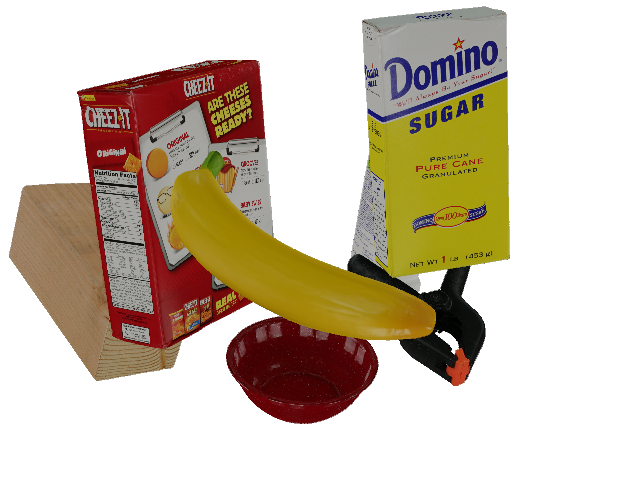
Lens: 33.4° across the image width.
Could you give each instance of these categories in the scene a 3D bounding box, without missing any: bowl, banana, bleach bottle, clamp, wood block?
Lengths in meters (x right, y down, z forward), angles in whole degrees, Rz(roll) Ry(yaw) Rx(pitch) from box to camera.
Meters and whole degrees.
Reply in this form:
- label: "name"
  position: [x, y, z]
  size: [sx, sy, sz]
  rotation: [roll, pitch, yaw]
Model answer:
- label: "bowl"
  position: [-0.020, 0.146, 1.141]
  size: [0.162, 0.055, 0.162]
  rotation: [3, 29, -2]
- label: "banana"
  position: [-0.026, 0.006, 0.597]
  size: [0.069, 0.037, 0.198]
  rotation: [-36, 54, -24]
- label: "bleach bottle"
  position: [0.088, -0.068, 1.243]
  size: [0.068, 0.251, 0.103]
  rotation: [-2, 23, -22]
- label: "clamp"
  position: [0.108, 0.059, 0.964]
  size: [0.120, 0.039, 0.171]
  rotation: [-15, 43, -15]
- label: "wood block"
  position: [-0.221, 0.034, 1.056]
  size: [0.090, 0.091, 0.206]
  rotation: [-5, 36, -40]

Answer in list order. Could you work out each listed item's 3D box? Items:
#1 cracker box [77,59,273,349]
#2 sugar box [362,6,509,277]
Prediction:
- label: "cracker box"
  position: [-0.116, -0.036, 0.913]
  size: [0.072, 0.214, 0.163]
  rotation: [6, 19, 33]
- label: "sugar box"
  position: [0.082, -0.068, 0.741]
  size: [0.093, 0.176, 0.048]
  rotation: [-9, 22, -12]
